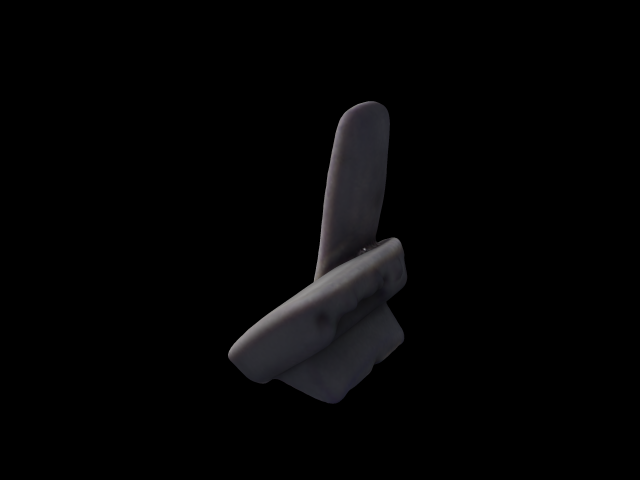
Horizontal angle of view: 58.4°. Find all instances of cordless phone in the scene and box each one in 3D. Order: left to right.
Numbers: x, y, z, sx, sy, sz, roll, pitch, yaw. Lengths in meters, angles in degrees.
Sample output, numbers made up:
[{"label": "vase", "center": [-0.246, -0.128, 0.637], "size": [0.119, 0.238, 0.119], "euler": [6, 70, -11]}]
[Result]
[{"label": "cordless phone", "center": [0.004, 0.001, 0.400], "size": [0.093, 0.185, 0.148], "euler": [11, 23, 27]}]
